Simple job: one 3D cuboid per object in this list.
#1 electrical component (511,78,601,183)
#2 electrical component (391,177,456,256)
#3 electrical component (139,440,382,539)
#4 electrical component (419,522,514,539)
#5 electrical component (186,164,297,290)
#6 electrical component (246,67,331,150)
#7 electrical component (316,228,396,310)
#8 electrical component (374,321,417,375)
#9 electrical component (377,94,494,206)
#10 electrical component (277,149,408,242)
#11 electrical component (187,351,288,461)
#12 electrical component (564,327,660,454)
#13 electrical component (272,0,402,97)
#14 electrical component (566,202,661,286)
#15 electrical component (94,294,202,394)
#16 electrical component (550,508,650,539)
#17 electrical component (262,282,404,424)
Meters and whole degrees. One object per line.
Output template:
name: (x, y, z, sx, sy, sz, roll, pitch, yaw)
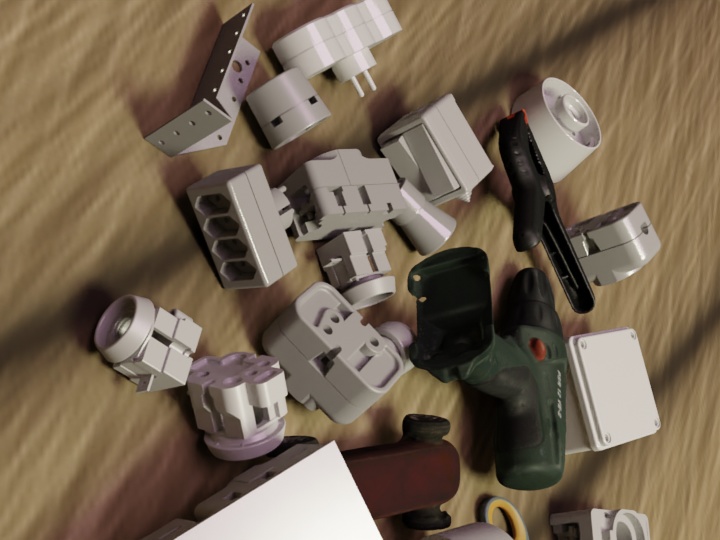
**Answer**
electrical component: (0.206, -0.150, 1.137, 0.099, 0.064, 0.099, 27, 45, -30)
electrical component: (0.047, -0.049, 0.945, 0.065, 0.044, 0.044, 43, 49, -18)
electrical component: (-0.080, 0.200, 0.680, 0.186, 0.060, 0.105, -28, 95, -28)
electrical component: (0.075, 0.249, 0.815, 0.060, 0.108, 0.108, 3, 73, -37)
electrical component: (-0.076, -0.039, 0.804, 0.076, 0.047, 0.083, -37, 115, -45)
electrical component: (-0.059, -0.130, 0.864, 0.055, 0.055, 0.047, -37, 98, -45)
electrical component: (0.000, 0.000, 0.878, 0.066, 0.048, 0.055, -9, 74, -46)
electrical component: (0.016, 0.070, 0.867, 0.055, 0.045, 0.045, -27, 94, -46)
electrical component: (0.069, -0.098, 0.969, 0.061, 0.062, 0.096, -43, 105, -44)
electrical component: (-0.015, -0.062, 0.874, 0.089, 0.050, 0.055, -7, 70, -41)
electrical component: (-0.083, 0.095, 0.744, 0.058, 0.078, 0.057, -29, 116, -46)
electrical component: (0.231, 0.117, 1.049, 0.109, 0.056, 0.108, -5, 78, -45)
electrical component: (-0.010, -0.186, 0.932, 0.138, 0.052, 0.073, -36, 101, -45)
electrical component: (0.252, -0.023, 1.093, 0.054, 0.095, 0.059, -37, 101, -45)
electrical component: (-0.143, 0.048, 0.720, 0.055, 0.048, 0.066, 39, 50, -37)
electrical component: (0.227, 0.250, 0.995, 0.089, 0.056, 0.050, 16, 64, -40)
electrical component: (-0.023, 0.065, 0.808, 0.095, 0.059, 0.054, 46, 36, 1)
